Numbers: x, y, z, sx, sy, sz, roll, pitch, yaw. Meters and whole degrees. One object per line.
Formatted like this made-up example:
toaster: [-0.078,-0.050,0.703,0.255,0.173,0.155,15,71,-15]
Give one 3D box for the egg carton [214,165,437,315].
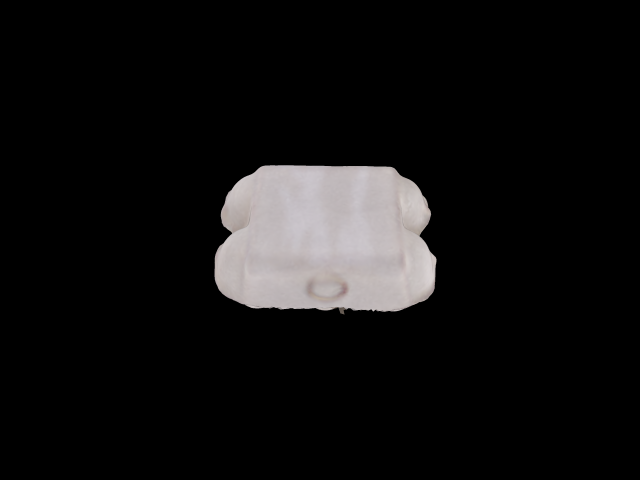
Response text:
egg carton: [0.004,0.001,0.400,0.150,0.069,0.107,0,53,0]
